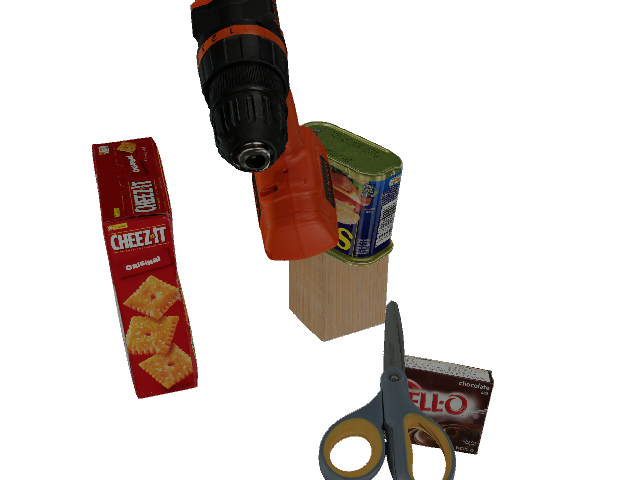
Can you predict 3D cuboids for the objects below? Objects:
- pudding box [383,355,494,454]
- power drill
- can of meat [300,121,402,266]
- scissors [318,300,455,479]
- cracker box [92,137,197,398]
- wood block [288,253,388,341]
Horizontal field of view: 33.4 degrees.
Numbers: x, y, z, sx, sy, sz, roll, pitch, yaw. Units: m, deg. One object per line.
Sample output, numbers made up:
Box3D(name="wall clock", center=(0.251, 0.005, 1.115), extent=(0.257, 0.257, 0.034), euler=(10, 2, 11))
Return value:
Box3D(name="pudding box", center=(0.123, 0.176, 1.155), extent=(0.113, 0.090, 0.039), euler=(9, 22, -1))
Box3D(name="power drill", center=(-0.032, -0.071, 0.673), extent=(0.057, 0.184, 0.187), euler=(-11, -39, 4))
Box3D(name="can of meat", center=(0.015, -0.040, 0.872), extent=(0.102, 0.084, 0.057), euler=(27, 37, 28))
Box3D(name="scissors", center=(0.034, 0.106, 0.736), extent=(0.096, 0.016, 0.202), euler=(-6, 33, -11))
Box3D(name="cracker box", center=(-0.178, 0.026, 1.089), extent=(0.072, 0.214, 0.164), euler=(-10, 34, -10))
Box3D(name="wood block", center=(0.021, 0.000, 1.241), extent=(0.090, 0.206, 0.090), euler=(-14, 32, -26))
